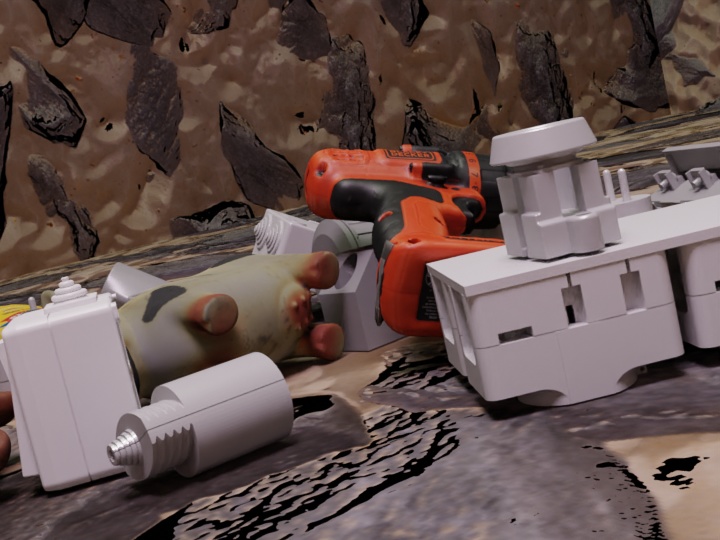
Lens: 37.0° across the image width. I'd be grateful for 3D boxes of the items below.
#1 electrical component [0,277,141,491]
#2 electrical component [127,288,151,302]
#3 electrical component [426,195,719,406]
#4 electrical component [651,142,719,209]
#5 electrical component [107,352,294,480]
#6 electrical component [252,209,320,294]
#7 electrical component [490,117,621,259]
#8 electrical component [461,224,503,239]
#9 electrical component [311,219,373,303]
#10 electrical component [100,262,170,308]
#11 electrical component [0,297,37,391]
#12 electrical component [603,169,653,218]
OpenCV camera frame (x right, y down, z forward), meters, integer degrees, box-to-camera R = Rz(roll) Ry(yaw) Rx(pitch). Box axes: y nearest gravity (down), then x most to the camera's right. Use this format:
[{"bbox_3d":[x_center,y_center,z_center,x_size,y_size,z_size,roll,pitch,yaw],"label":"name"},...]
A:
[{"bbox_3d":[-0.142,0.052,0.528,0.061,0.096,0.062,-14,6,-12],"label":"electrical component"},{"bbox_3d":[-0.138,0.041,0.789,0.078,0.057,0.058,-14,7,-14],"label":"electrical component"},{"bbox_3d":[0.136,0.010,0.512,0.186,0.060,0.105,-13,7,-4],"label":"electrical component"},{"bbox_3d":[0.251,-0.045,0.733,0.063,0.078,0.121,-37,12,-12],"label":"electrical component"},{"bbox_3d":[-0.075,0.070,0.485,0.081,0.043,0.043,-18,8,-35],"label":"electrical component"},{"bbox_3d":[-0.035,-0.011,0.863,0.100,0.048,0.100,17,5,-20],"label":"electrical component"},{"bbox_3d":[0.085,-0.037,0.483,0.048,0.055,0.066,-15,7,-14],"label":"electrical component"},{"bbox_3d":[0.108,-0.014,0.775,0.078,0.057,0.058,-15,7,-19],"label":"electrical component"},{"bbox_3d":[0.000,0.000,0.778,0.051,0.080,0.080,-10,5,-25],"label":"electrical component"},{"bbox_3d":[-0.168,0.041,0.840,0.077,0.043,0.079,22,49,-3],"label":"electrical component"},{"bbox_3d":[-0.218,0.054,0.762,0.138,0.073,0.052,-7,9,38],"label":"electrical component"},{"bbox_3d":[0.161,-0.022,0.650,0.043,0.079,0.077,-14,7,-14],"label":"electrical component"}]
